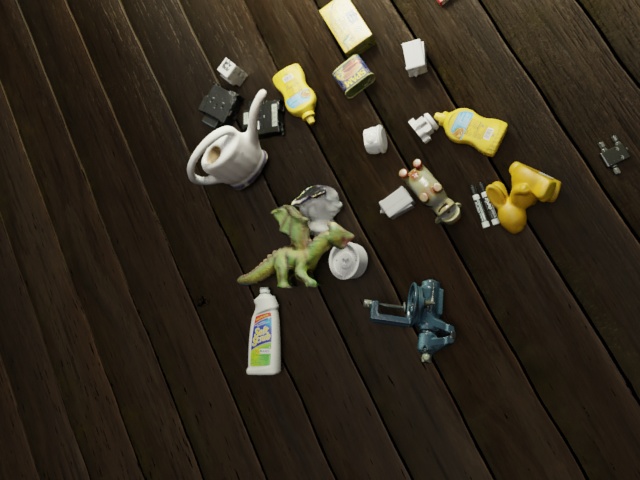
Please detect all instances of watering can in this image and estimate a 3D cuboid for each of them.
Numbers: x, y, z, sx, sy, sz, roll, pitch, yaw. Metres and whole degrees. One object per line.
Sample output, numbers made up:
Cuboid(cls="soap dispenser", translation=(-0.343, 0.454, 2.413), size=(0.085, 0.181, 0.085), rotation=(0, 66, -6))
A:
Cuboid(cls="watering can", translation=(-0.234, -0.274, 1.526), size=(0.345, 0.222, 0.106), rotation=(-42, 57, 11))

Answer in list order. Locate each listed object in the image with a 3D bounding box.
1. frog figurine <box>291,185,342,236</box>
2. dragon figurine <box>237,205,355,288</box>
Cuboid(cls="frog figurine", translation=(0.005, -0.076, 1.503), size=(0.137, 0.125, 0.157), rotation=(-26, 114, 6))
Cuboid(cls="dragon figurine", translation=(-0.090, 0.021, 1.478), size=(0.409, 0.122, 0.243), rotation=(-1, 91, 30))
